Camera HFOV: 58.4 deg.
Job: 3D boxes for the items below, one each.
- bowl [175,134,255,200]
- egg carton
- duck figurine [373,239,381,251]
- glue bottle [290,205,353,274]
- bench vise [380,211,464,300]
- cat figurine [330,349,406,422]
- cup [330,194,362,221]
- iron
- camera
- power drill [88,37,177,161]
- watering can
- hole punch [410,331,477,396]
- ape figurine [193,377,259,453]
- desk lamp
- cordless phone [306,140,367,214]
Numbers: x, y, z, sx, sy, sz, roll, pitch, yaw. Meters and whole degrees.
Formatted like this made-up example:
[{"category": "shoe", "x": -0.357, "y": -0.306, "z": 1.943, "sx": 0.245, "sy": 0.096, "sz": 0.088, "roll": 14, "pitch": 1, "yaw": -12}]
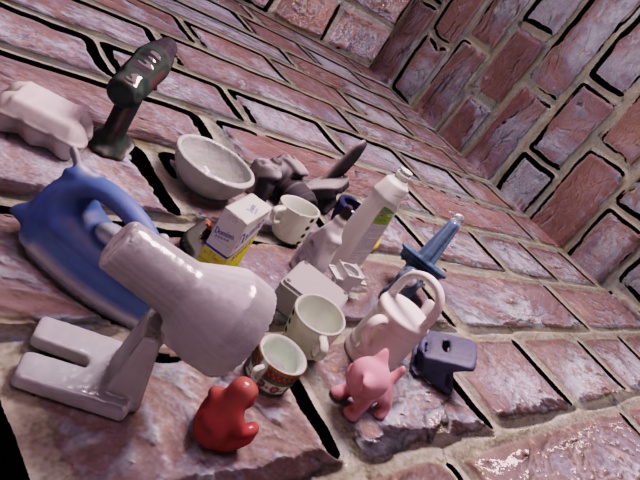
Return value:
[{"category": "bowl", "x": -0.218, "y": -0.130, "z": 1.125, "sx": 0.168, "sy": 0.074, "sz": 0.167, "roll": 29, "pitch": 25, "yaw": -15}, {"category": "egg carton", "x": -0.453, "y": -0.198, "z": 0.944, "sx": 0.151, "sy": 0.069, "sz": 0.107, "roll": 26, "pitch": 26, "yaw": -22}, {"category": "duck figurine", "x": 0.120, "y": -0.025, "z": 1.365, "sx": 0.105, "sy": 0.086, "sz": 0.077, "roll": 1, "pitch": 42, "yaw": -52}, {"category": "glue bottle", "x": 0.010, "y": 0.004, "z": 1.062, "sx": 0.037, "sy": 0.173, "sz": 0.078, "roll": 16, "pitch": 31, "yaw": -37}, {"category": "bench vise", "x": 0.234, "y": 0.048, "z": 1.221, "sx": 0.121, "sy": 0.219, "sz": 0.207, "roll": 32, "pitch": 24, "yaw": -8}, {"category": "cat figurine", "x": 0.079, "y": 0.210, "z": 0.850, "sx": 0.128, "sy": 0.117, "sz": 0.067, "roll": 9, "pitch": 36, "yaw": -46}, {"category": "cup", "x": 0.071, "y": -0.035, "z": 1.308, "sx": 0.118, "sy": 0.095, "sz": 0.091, "roll": 31, "pitch": 25, "yaw": -11}, {"category": "iron", "x": -0.264, "y": 0.002, "z": 0.746, "sx": 0.258, "sy": 0.141, "sz": 0.119, "roll": 38, "pitch": 24, "yaw": 5}, {"category": "camera", "x": -0.072, "y": -0.119, "z": 1.264, "sx": 0.136, "sy": 0.100, "sz": 0.144, "roll": 48, "pitch": 27, "yaw": 25}, {"category": "power drill", "x": -0.338, "y": -0.258, "z": 1.034, "sx": 0.076, "sy": 0.208, "sz": 0.229, "roll": 29, "pitch": 25, "yaw": -15}, {"category": "watering can", "x": 0.138, "y": 0.132, "z": 0.974, "sx": 0.101, "sy": 0.194, "sz": 0.173, "roll": 40, "pitch": 25, "yaw": 10}, {"category": "hole punch", "x": 0.231, "y": 0.216, "z": 1.069, "sx": 0.101, "sy": 0.091, "sz": 0.109, "roll": 35, "pitch": 24, "yaw": -2}, {"category": "ape figurine", "x": -0.102, "y": 0.197, "z": 0.667, "sx": 0.076, "sy": 0.092, "sz": 0.077, "roll": 3, "pitch": 40, "yaw": -50}, {"category": "desk lamp", "x": -0.180, "y": 0.090, "z": 0.609, "sx": 0.204, "sy": 0.213, "sz": 0.117, "roll": 26, "pitch": 26, "yaw": -22}, {"category": "cordless phone", "x": 0.040, "y": -0.167, "z": 1.394, "sx": 0.094, "sy": 0.185, "sz": 0.148, "roll": 36, "pitch": 24, "yaw": -1}]
